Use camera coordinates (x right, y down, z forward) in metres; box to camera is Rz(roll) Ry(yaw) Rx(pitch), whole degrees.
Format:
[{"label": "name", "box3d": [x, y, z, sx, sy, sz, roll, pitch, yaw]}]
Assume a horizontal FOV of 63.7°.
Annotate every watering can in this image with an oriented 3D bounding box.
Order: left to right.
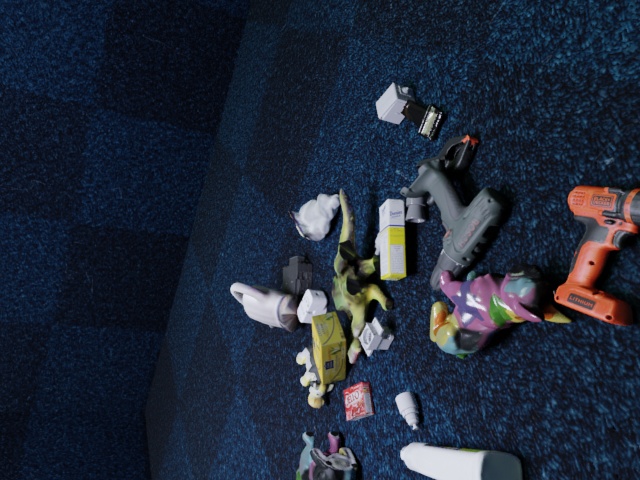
[{"label": "watering can", "box3d": [-0.144, 0.224, 1.619, 0.225, 0.341, 0.106, 12, 66, 29]}]

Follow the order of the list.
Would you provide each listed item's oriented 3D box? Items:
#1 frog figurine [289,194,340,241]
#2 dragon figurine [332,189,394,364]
[{"label": "frog figurine", "box3d": [0.005, -0.077, 1.538, 0.159, 0.121, 0.140, -34, 31, 7]}, {"label": "dragon figurine", "box3d": [0.067, 0.099, 1.310, 0.238, 0.122, 0.418, 127, 139, -57]}]
